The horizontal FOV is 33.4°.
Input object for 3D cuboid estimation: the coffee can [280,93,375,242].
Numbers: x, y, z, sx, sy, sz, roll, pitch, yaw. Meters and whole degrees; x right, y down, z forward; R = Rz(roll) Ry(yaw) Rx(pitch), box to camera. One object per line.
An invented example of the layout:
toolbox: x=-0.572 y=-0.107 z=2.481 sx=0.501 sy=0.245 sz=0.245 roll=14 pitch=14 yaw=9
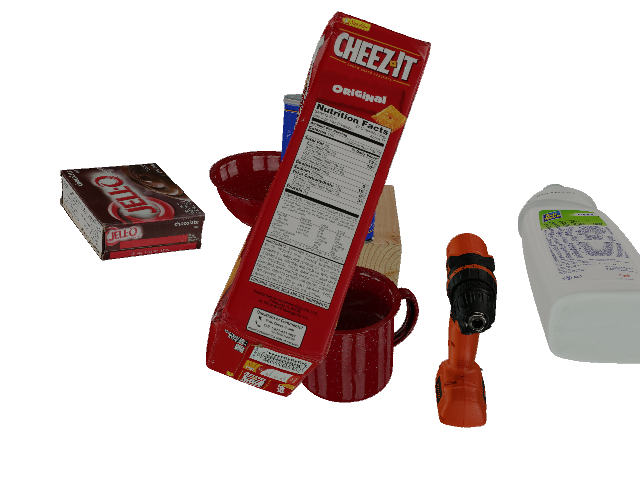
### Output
coffee can: x=0.009 y=-0.074 z=1.083 sx=0.103 sy=0.140 sz=0.103 roll=4 pitch=12 yaw=-1

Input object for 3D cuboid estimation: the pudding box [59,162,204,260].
pudding box: x=-0.163 y=-0.027 z=0.909 sx=0.089 sy=0.039 sz=0.114 roll=-6 pitch=28 yaw=-31

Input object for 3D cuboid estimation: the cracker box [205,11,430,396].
cracker box: x=-0.007 y=-0.016 z=0.698 sx=0.072 sy=0.213 sz=0.164 roll=20 pitch=-17 yaw=-3

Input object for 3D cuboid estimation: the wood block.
wood block: x=0.064 y=-0.002 z=1.542 sx=0.091 sy=0.090 sz=0.206 roll=4 pitch=26 yaw=-2

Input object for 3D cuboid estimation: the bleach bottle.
bleach bottle: x=0.231 y=0.013 z=0.934 sx=0.102 sy=0.068 sz=0.250 roll=1 pitch=27 yaw=4

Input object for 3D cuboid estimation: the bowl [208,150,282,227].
bowl: x=-0.055 y=-0.054 z=1.290 sx=0.162 sy=0.055 sz=0.162 roll=4 pitch=26 yaw=-2

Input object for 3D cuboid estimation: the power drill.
power drill: x=0.160 y=0.106 z=1.159 sx=0.057 sy=0.188 sz=0.184 roll=4 pitch=25 yaw=4

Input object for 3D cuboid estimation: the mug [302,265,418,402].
mug: x=0.030 y=0.076 z=0.892 sx=0.117 sy=0.081 sz=0.093 roll=-19 pitch=38 yaw=-24
